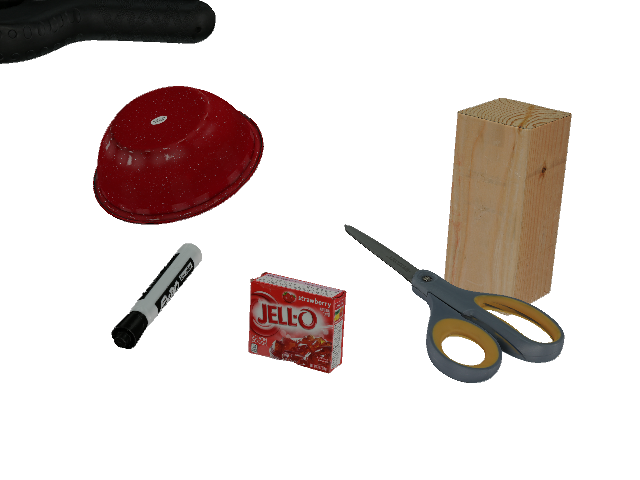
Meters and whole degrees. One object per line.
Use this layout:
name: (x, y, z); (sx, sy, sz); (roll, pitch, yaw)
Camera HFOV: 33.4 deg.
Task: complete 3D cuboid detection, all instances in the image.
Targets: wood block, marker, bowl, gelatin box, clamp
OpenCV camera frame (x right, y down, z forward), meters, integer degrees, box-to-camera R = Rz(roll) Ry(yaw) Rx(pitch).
wood block: (0.199, -0.038, 1.147); (0.090, 0.206, 0.090); (20, 28, 37)
marker: (-0.117, 0.039, 0.770); (0.020, 0.020, 0.121); (0, 29, 21)
bowl: (-0.135, -0.088, 0.951); (0.162, 0.162, 0.055); (0, -44, 18)
gelatin box: (-0.023, 0.075, 0.977); (0.089, 0.073, 0.030); (12, 19, 25)
clamp: (-0.161, -0.138, 0.623); (0.171, 0.039, 0.120); (-11, 31, -28)

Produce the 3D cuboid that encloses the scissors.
scissors: (0.067, 0.041, 0.725); (0.202, 0.016, 0.096); (24, 39, 34)
